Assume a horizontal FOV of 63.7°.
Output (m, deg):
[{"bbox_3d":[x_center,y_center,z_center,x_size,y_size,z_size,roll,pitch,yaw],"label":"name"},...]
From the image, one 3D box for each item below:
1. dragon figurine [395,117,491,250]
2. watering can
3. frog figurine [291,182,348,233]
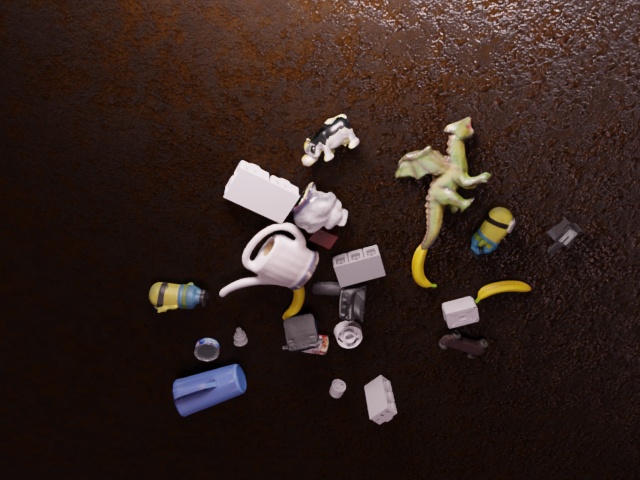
[{"bbox_3d":[0.333,-0.169,1.503,0.242,0.124,0.404,32,114,-4],"label":"dragon figurine"},{"bbox_3d":[-0.148,0.090,1.601,0.223,0.106,0.342,28,117,-22],"label":"watering can"},{"bbox_3d":[0.005,-0.076,1.501,0.158,0.124,0.137,35,95,-12],"label":"frog figurine"}]
